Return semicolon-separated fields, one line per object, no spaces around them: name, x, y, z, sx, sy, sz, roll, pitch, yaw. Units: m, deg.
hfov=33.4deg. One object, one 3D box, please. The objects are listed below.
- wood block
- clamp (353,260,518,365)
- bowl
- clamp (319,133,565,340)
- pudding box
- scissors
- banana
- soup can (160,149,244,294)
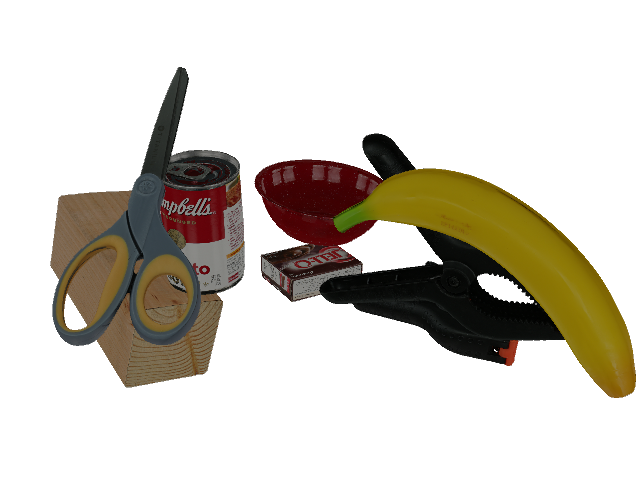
wood block;-0.188;0.041;1.062;0.090;0.091;0.206;-6;35;-34
clamp;0.129;0.068;1.051;0.172;0.039;0.120;26;39;31
bowl;0.001;-0.038;1.233;0.162;0.055;0.162;6;27;-3
clamp;0.103;0.013;0.808;0.210;0.165;0.036;19;40;15
pudding box;-0.012;0.040;1.450;0.113;0.039;0.090;-15;27;-26
scissors;-0.093;-0.018;0.661;0.096;0.201;0.016;21;-24;14
banana;0.107;0.012;0.616;0.198;0.070;0.037;32;19;10
soup can;-0.098;-0.015;0.883;0.068;0.102;0.068;0;30;0
